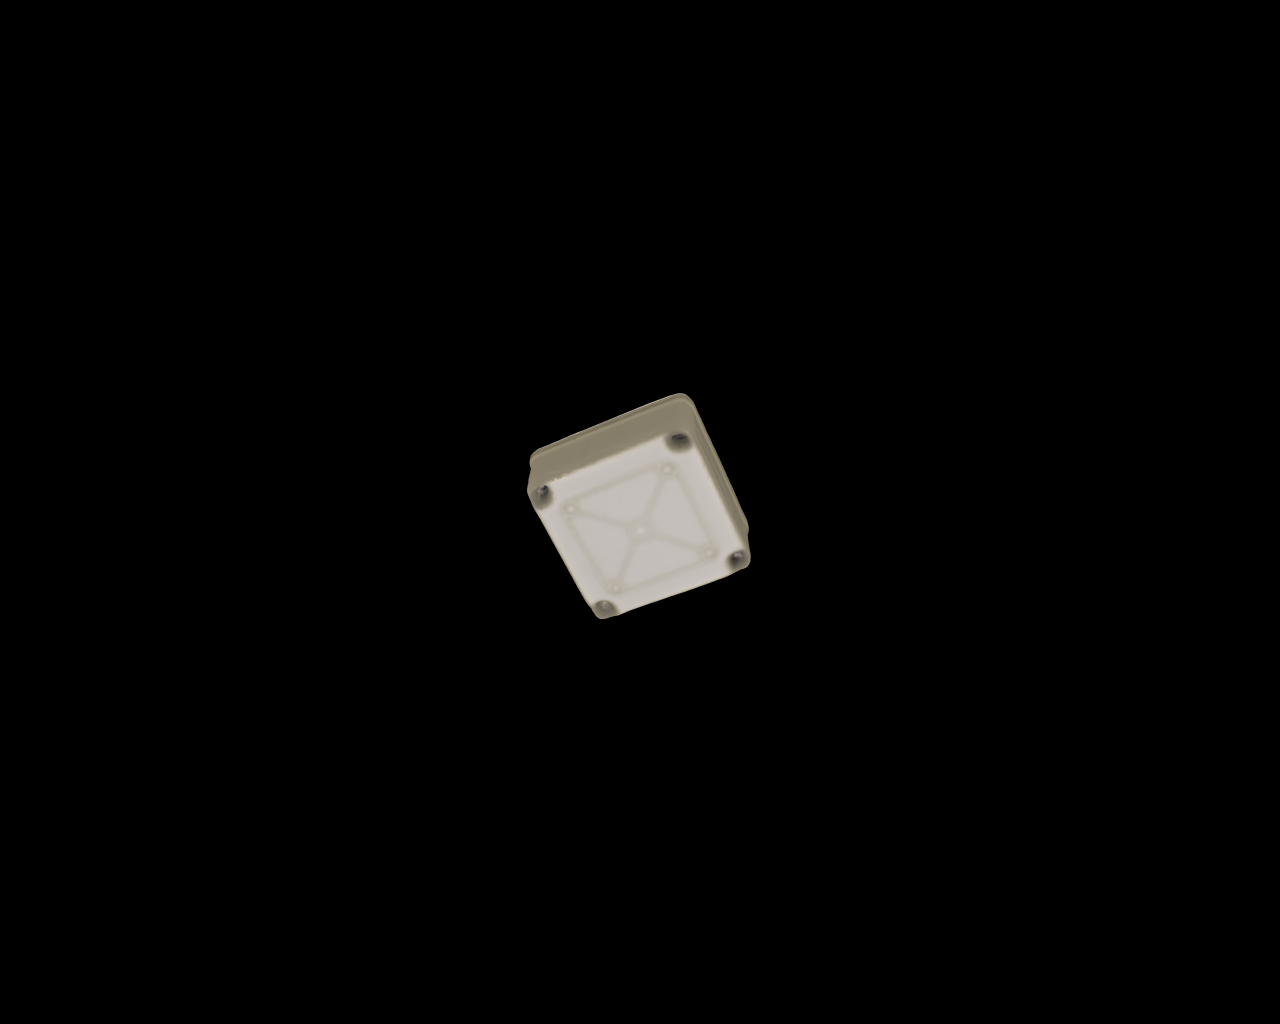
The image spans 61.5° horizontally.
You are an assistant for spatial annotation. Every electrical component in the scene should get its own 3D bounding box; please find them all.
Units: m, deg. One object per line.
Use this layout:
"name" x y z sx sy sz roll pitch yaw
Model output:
"electrical component" 0.001 -0.003 0.650 0.109 0.108 0.056 -21 28 12
